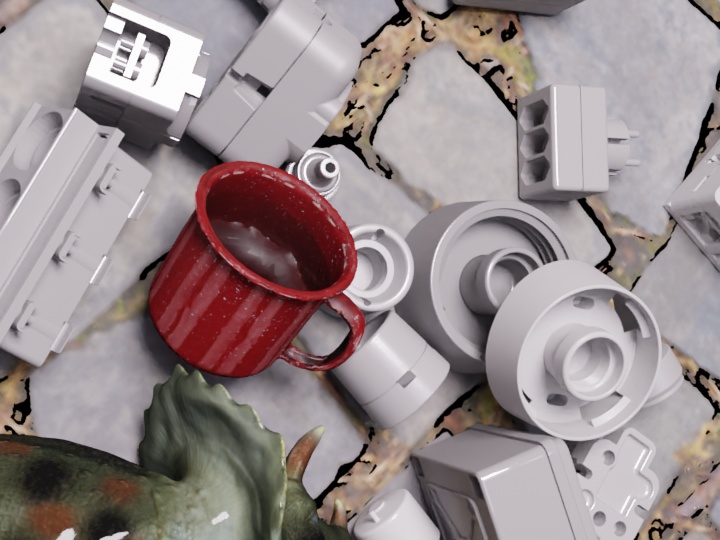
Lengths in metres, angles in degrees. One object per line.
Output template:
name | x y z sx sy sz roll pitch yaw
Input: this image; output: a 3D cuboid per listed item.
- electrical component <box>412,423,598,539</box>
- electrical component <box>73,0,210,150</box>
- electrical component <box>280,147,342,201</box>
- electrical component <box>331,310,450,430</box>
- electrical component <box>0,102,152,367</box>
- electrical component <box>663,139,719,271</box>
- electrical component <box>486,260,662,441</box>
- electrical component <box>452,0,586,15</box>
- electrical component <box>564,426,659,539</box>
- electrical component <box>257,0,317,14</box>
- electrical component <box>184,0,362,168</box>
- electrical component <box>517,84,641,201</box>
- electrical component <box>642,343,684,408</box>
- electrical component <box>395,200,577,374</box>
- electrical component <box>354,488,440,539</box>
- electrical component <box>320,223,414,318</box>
electrical component | 0.085 0.149 0.612 0.056 0.109 0.108 -19 93 -17
electrical component | -0.116 -0.100 0.569 0.056 0.089 0.050 21 79 -17
electrical component | -0.026 -0.053 0.612 0.035 0.061 0.035 2 85 -19
electrical component | 0.016 0.056 0.623 0.047 0.055 0.055 47 73 -7
electrical component | -0.165 -0.017 0.555 0.063 0.079 0.121 40 72 -43
electrical component | 0.294 -0.023 0.723 0.150 0.062 0.089 47 73 -11
electrical component | 0.120 0.046 0.613 0.099 0.064 0.099 -4 104 -17
electrical component | 0.107 -0.197 0.674 0.096 0.061 0.061 -1 86 -27
electrical component | 0.140 0.132 0.659 0.058 0.057 0.078 36 75 -14
electrical component | -0.042 -0.175 0.620 0.047 0.055 0.055 44 74 -8
electrical component | -0.045 -0.098 0.594 0.059 0.053 0.095 37 113 -14
electrical component | 0.145 -0.079 0.682 0.077 0.047 0.065 1 86 -20
electrical component | 0.174 0.054 0.684 0.045 0.045 0.055 -35 98 -18
electrical component | 0.081 0.009 0.646 0.108 0.060 0.108 1 86 -19
electrical component | 0.030 0.164 0.627 0.040 0.040 0.078 -40 99 -18
electrical component | 0.000 0.000 0.625 0.055 0.047 0.055 1 86 -19
